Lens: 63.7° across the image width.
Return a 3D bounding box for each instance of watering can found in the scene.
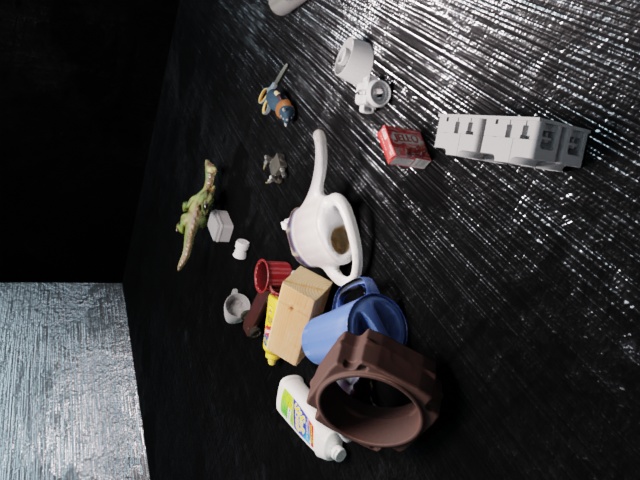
[{"bbox_3d":[0.004,-0.059,1.166,0.105,0.348,0.222,-14,-2,-32],"label":"watering can"}]

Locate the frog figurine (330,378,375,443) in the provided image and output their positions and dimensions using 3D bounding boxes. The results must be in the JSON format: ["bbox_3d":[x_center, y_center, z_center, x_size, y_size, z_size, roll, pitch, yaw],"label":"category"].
[{"bbox_3d":[0.034,0.347,1.070,0.124,0.138,0.157,-23,-6,-47],"label":"frog figurine"}]

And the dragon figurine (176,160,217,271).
[{"bbox_3d":[-0.447,-0.101,1.893,0.122,0.418,0.239,14,-23,-18],"label":"dragon figurine"}]
